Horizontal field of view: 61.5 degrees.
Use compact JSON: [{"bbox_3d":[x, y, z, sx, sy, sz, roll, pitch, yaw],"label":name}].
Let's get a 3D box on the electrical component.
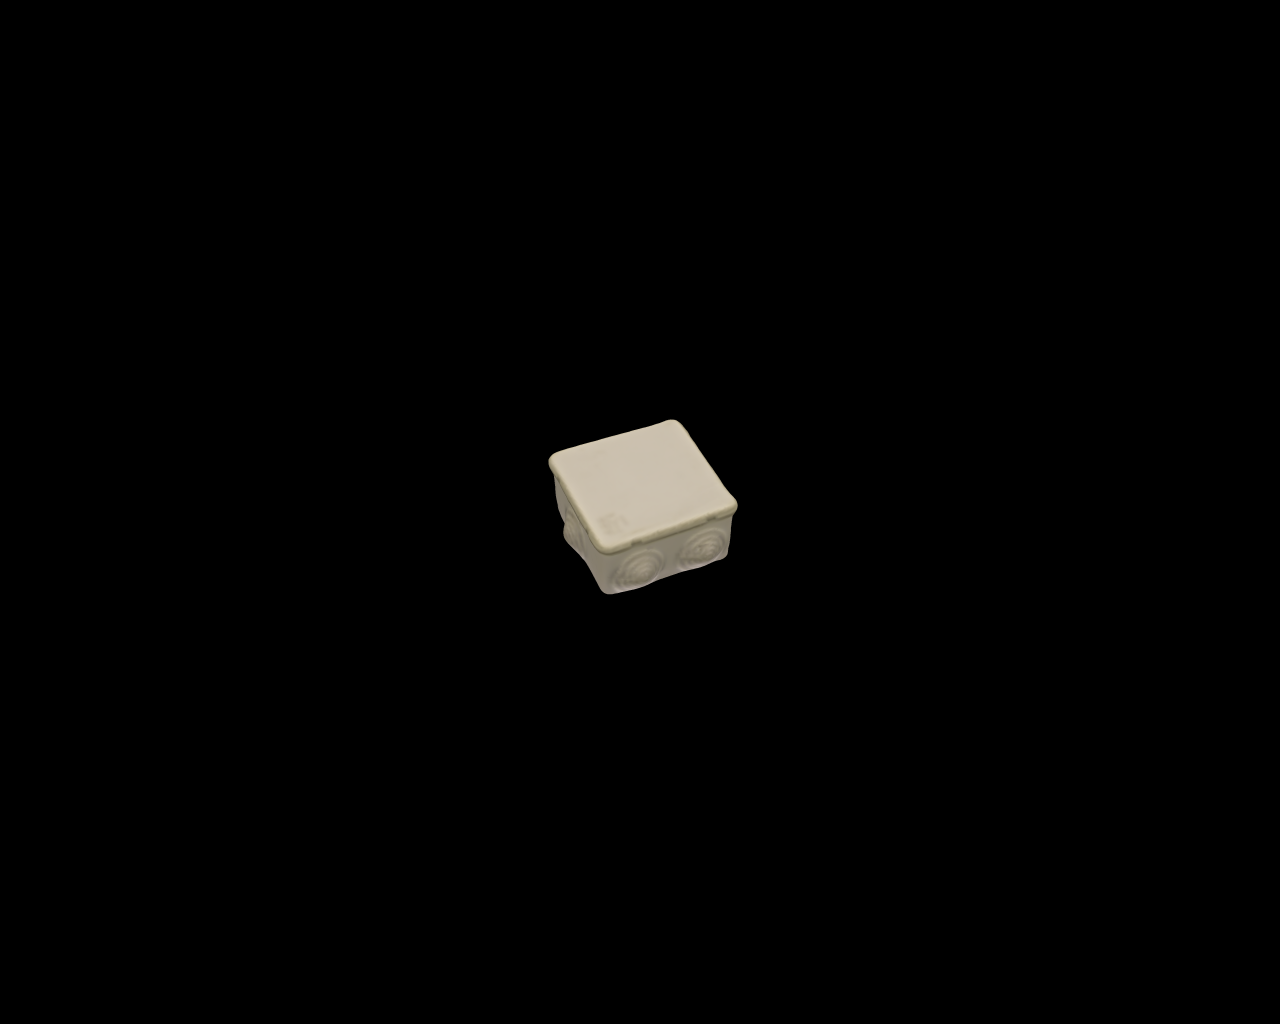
[{"bbox_3d":[0.001,-0.003,0.650,0.100,0.048,0.100,-17,48,-16],"label":"electrical component"}]
